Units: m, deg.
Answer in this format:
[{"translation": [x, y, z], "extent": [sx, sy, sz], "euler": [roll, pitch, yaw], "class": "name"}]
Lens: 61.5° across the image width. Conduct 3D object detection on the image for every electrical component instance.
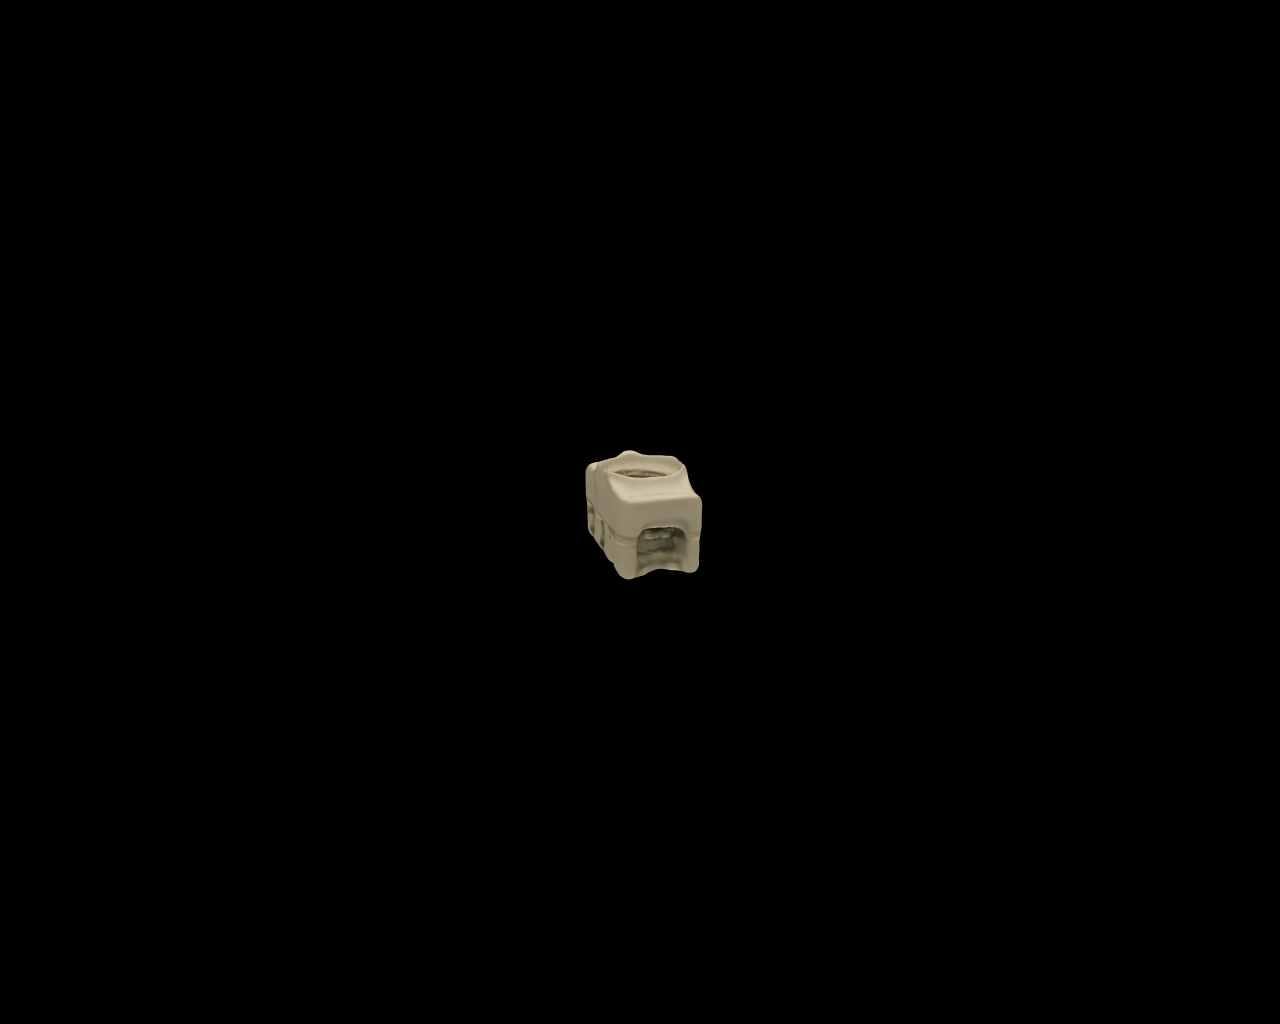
[{"translation": [0.001, -0.003, 0.650], "extent": [0.050, 0.055, 0.089], "euler": [-5, 19, -15], "class": "electrical component"}]
